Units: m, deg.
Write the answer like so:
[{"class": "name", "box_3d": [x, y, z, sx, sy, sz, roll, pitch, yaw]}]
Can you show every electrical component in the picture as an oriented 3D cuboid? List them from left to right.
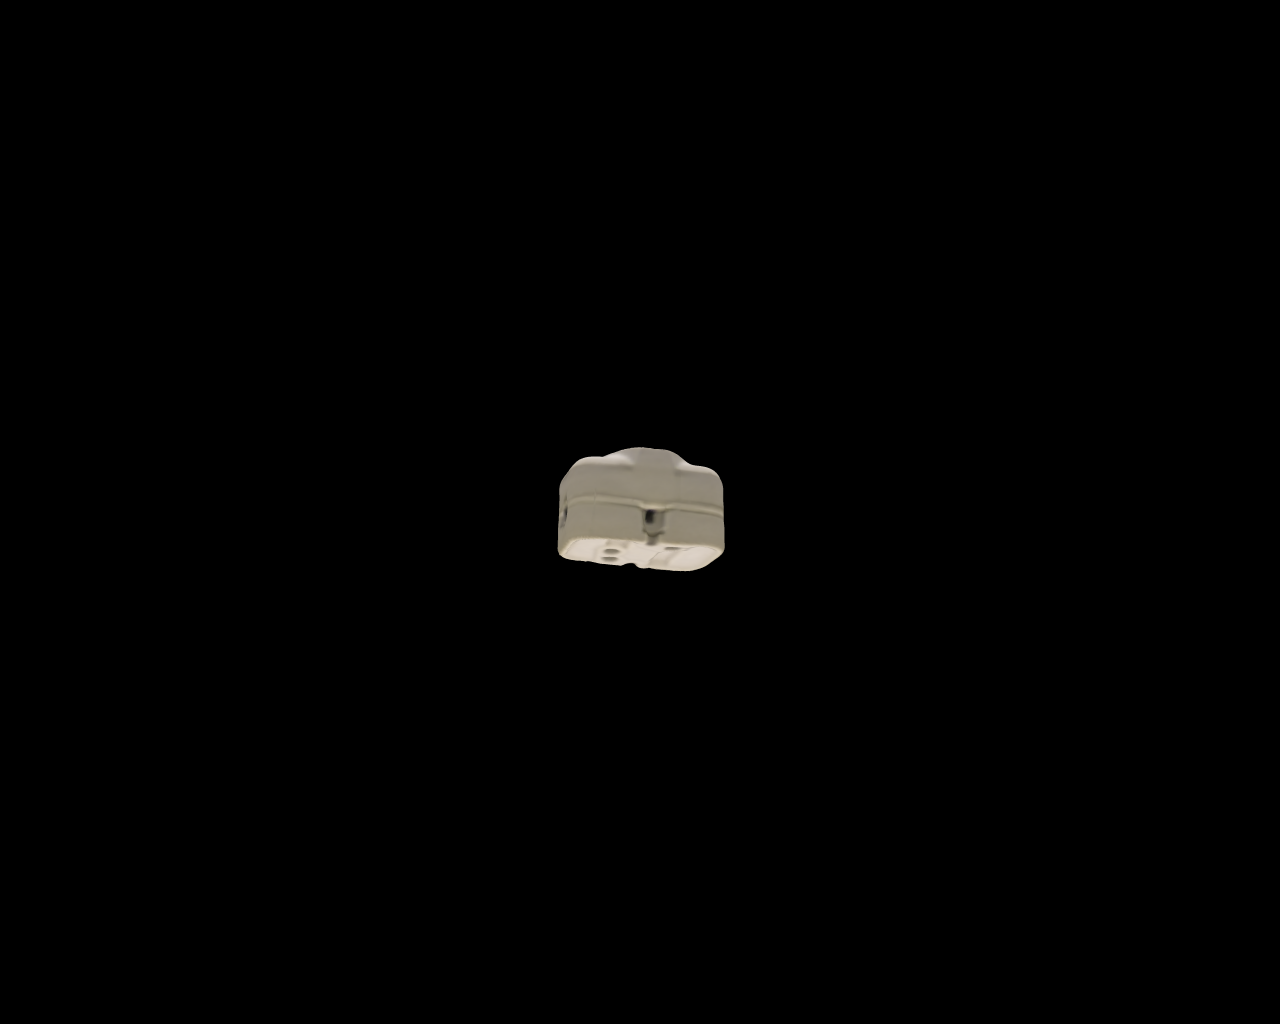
[{"class": "electrical component", "box_3d": [0.001, -0.003, 0.650, 0.095, 0.059, 0.053, 6, -19, -16]}]
